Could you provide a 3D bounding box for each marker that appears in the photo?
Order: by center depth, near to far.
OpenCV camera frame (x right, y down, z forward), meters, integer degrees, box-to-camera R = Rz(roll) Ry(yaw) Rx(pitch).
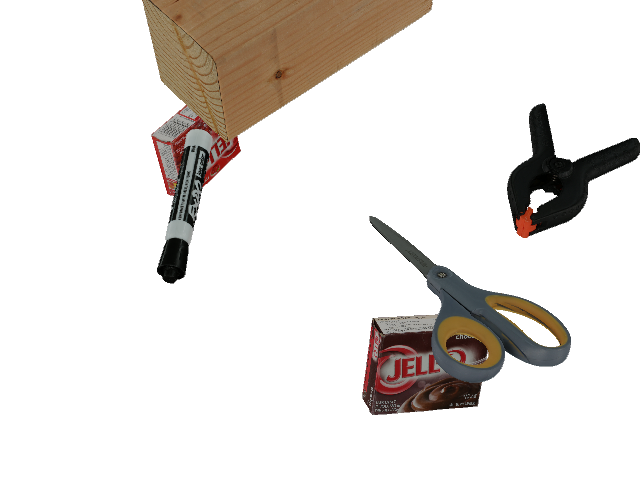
[{"bbox_3d":[-0.092,-0.024,0.724,0.020,0.121,0.020,5,-34,3],"label":"marker"}]

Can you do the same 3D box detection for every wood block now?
[{"bbox_3d":[-0.019,-0.178,0.804,0.205,0.090,0.091,-35,-29,-20],"label":"wood block"}]

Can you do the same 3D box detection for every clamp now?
[{"bbox_3d":[0.234,-0.074,1.088,0.120,0.039,0.171,29,55,30],"label":"clamp"}]

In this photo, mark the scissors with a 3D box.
[{"bbox_3d":[0.075,0.039,0.726,0.096,0.016,0.202,-28,41,-35],"label":"scissors"}]

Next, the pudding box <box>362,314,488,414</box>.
[{"bbox_3d":[0.101,0.117,1.020,0.113,0.090,0.039,-3,28,-17],"label":"pudding box"}]

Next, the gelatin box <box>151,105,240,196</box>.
[{"bbox_3d":[-0.117,-0.092,1.021,0.030,0.073,0.089,22,50,28],"label":"gelatin box"}]
